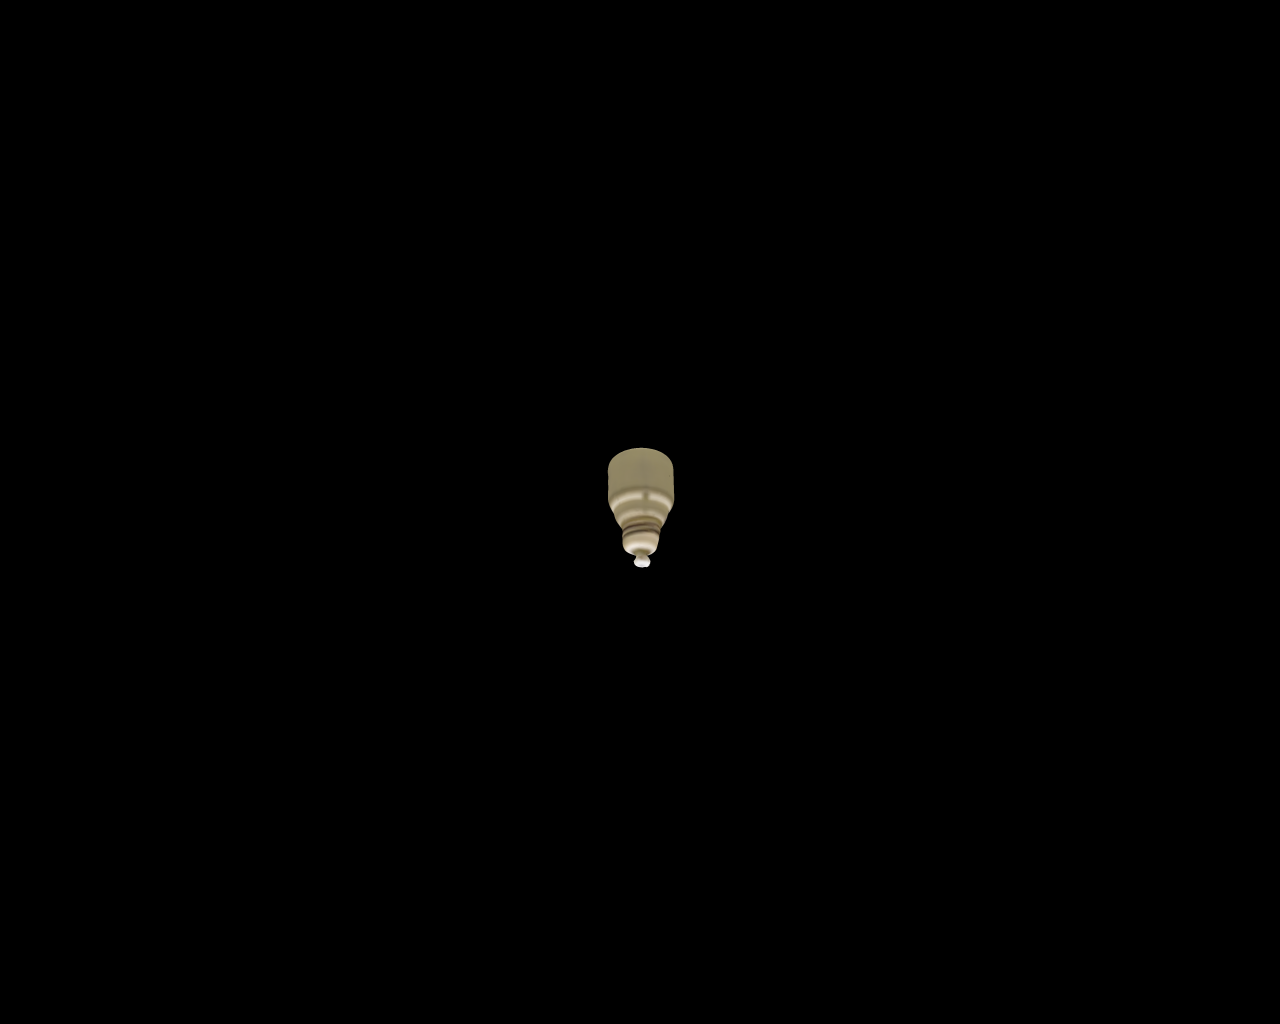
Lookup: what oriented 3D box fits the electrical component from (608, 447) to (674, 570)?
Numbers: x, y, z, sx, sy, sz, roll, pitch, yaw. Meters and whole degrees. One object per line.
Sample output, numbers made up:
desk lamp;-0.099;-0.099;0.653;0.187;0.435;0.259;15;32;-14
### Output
electrical component;0.001;-0.003;0.650;0.040;0.078;0.040;0;-29;0
